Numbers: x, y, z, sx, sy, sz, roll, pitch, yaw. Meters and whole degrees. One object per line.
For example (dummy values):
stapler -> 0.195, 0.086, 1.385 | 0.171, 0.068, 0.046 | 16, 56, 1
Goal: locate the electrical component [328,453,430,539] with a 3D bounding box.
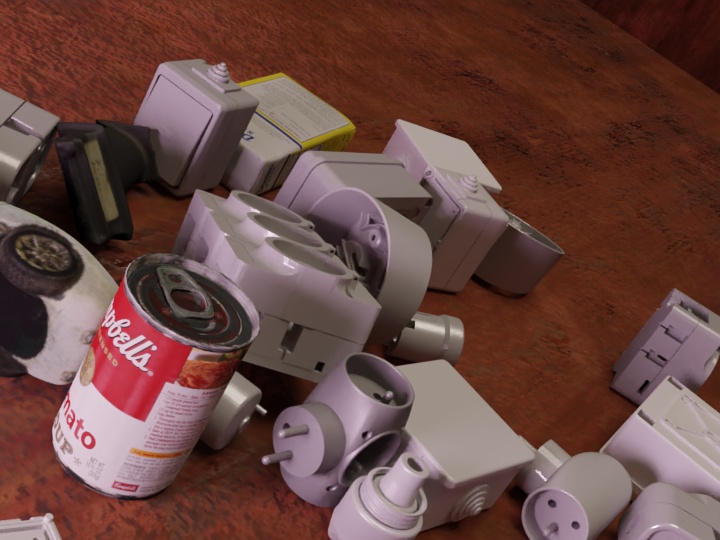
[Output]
electrical component -> 0.014, 0.123, 0.560 | 0.043, 0.062, 0.043 | 25, 26, -13

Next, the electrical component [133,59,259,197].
electrical component -> -0.125, -0.110, 0.791 | 0.062, 0.096, 0.061 | 37, 26, 13

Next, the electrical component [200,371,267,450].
electrical component -> -0.090, 0.063, 0.582 | 0.078, 0.040, 0.040 | 36, 26, 11

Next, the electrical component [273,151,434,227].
electrical component -> -0.009, -0.045, 0.823 | 0.113, 0.078, 0.057 | -5, 46, -51

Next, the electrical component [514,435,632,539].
electrical component -> 0.125, 0.135, 0.682 | 0.079, 0.043, 0.077 | 42, 27, 21

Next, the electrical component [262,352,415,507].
electrical component -> -0.019, 0.088, 0.570 | 0.079, 0.077, 0.044 | -4, 42, -50

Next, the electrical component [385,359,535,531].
electrical component -> 0.041, 0.103, 0.640 | 0.100, 0.048, 0.099 | -2, 41, -50

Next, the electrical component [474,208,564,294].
electrical component -> 0.129, -0.027, 0.955 | 0.099, 0.064, 0.099 | 25, 26, -13

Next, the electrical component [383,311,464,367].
electrical component -> 0.044, 0.048, 0.758 | 0.046, 0.040, 0.040 | 15, 29, -18

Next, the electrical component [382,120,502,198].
electrical component -> 0.074, -0.092, 1.032 | 0.100, 0.048, 0.099 | 14, 30, -32

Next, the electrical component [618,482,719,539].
electrical component -> 0.213, 0.181, 0.682 | 0.095, 0.053, 0.059 | 31, 25, 0

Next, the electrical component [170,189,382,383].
electrical component -> -0.056, 0.004, 0.656 | 0.089, 0.061, 0.150 | 19, 12, -23

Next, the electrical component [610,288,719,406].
electrical component -> 0.257, 0.071, 0.888 | 0.056, 0.089, 0.050 | 33, 25, 4

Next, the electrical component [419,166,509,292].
electrical component -> 0.075, -0.037, 0.877 | 0.061, 0.096, 0.061 | 10, 33, -39

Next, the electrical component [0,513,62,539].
electrical component -> -0.135, 0.133, 0.379 | 0.062, 0.061, 0.096 | 4, 36, -43

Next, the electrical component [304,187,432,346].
electrical component -> 0.000, 0.000, 0.729 | 0.064, 0.099, 0.099 | 23, 26, -31

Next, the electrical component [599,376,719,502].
electrical component -> 0.240, 0.141, 0.782 | 0.109, 0.056, 0.109 | 40, 26, 17

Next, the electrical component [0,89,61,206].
electrical component -> -0.230, -0.072, 0.656 | 0.059, 0.053, 0.095 | 26, 26, -11
